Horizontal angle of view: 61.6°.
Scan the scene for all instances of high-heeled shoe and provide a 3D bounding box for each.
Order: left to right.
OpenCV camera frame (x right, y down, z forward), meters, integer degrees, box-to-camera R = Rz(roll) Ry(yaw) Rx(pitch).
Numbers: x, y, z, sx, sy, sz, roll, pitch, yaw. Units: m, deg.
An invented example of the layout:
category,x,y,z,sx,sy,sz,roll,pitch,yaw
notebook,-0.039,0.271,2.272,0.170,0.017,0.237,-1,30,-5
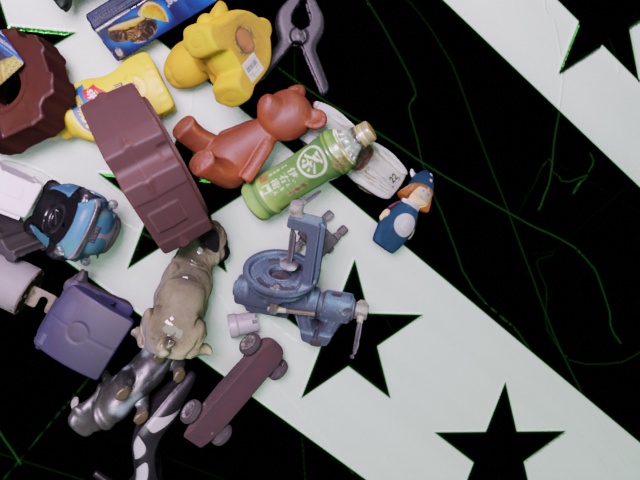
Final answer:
category,x,y,z,sx,sy,sz,roll,pitch,yaw
high-heeled shoe,-0.245,0.340,0.864,0.145,0.086,0.248,43,87,-18

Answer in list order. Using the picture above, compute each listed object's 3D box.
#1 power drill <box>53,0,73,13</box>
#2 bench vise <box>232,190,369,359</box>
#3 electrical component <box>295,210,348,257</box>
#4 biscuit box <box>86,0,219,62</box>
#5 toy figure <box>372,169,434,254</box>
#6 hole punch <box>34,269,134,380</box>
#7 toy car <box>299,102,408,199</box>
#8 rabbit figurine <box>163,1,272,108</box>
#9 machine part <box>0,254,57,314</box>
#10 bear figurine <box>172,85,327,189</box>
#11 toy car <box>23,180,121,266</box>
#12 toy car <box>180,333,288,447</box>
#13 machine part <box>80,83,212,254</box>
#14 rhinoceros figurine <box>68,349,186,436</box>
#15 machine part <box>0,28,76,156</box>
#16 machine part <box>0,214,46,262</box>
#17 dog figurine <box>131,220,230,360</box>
category,x,y,z,sx,sy,sz,roll,pitch,yaw
power drill,-0.311,-0.431,0.778,0.207,0.086,0.232,-22,68,-4
bench vise,-0.024,0.052,0.826,0.224,0.129,0.240,17,123,13
electrical component,-0.002,-0.003,0.898,0.094,0.021,0.063,-44,99,-4
biscuit box,-0.242,-0.354,0.806,0.203,0.063,0.059,-34,143,-4
toy figure,0.148,-0.050,0.902,0.154,0.058,0.064,-56,138,-3
hole punch,-0.351,0.133,0.806,0.115,0.092,0.142,31,93,-29
toy car,0.050,-0.145,0.878,0.201,0.056,0.073,36,89,-10
rabbit figurine,-0.163,-0.281,0.796,0.121,0.173,0.162,46,52,-38
machine part,-0.509,0.039,0.798,0.243,0.079,0.079,29,90,-9
bear figurine,-0.100,-0.166,0.807,0.196,0.131,0.120,-37,58,14
toy car,-0.356,-0.022,0.799,0.102,0.162,0.109,32,80,-52
toy car,-0.139,0.240,0.868,0.202,0.053,0.089,-48,124,-10
machine part,-0.236,-0.098,0.750,0.087,0.202,0.200,-31,143,-12
rhinoceros figurine,-0.300,0.224,0.830,0.190,0.112,0.073,-43,128,-16
machine part,-0.443,-0.213,0.770,0.179,0.056,0.179,-1,82,10
machine part,-0.483,-0.025,0.804,0.139,0.084,0.039,42,119,2
dog figurine,-0.198,0.067,0.804,0.121,0.172,0.190,15,99,-20
